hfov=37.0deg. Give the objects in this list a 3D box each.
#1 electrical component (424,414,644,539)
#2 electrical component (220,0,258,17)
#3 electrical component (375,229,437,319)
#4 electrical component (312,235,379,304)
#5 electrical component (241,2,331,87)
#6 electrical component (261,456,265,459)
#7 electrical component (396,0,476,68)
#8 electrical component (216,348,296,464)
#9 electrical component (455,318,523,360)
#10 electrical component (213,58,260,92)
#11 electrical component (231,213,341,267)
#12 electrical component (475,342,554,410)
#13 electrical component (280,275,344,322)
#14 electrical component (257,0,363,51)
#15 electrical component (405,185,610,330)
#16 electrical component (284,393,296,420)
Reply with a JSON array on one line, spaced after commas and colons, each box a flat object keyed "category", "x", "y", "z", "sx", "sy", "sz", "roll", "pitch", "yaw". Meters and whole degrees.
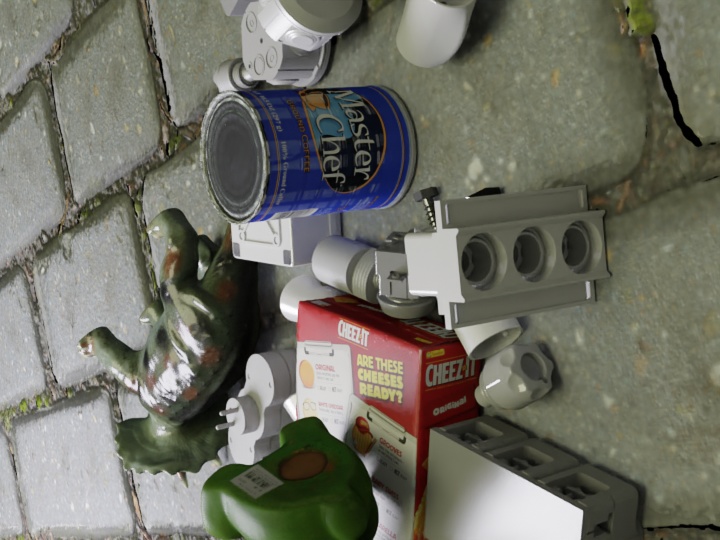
[{"category": "electrical component", "x": 0.118, "y": 0.170, "z": 0.753, "sx": 0.150, "sy": 0.062, "sz": 0.089, "roll": 21, "pitch": 114, "yaw": 51}, {"category": "electrical component", "x": -0.079, "y": -0.318, "z": 0.926, "sx": 0.186, "sy": 0.060, "sz": 0.105, "roll": -48, "pitch": 59, "yaw": 48}, {"category": "electrical component", "x": 0.037, "y": 0.005, "z": 0.839, "sx": 0.048, "sy": 0.066, "sz": 0.055, "roll": 6, "pitch": 114, "yaw": 19}, {"category": "electrical component", "x": 0.000, "y": 0.000, "z": 0.899, "sx": 0.081, "sy": 0.043, "sz": 0.043, "roll": 22, "pitch": 115, "yaw": 51}, {"category": "electrical component", "x": -0.065, "y": -0.200, "z": 0.940, "sx": 0.080, "sy": 0.051, "sz": 0.080, "roll": 16, "pitch": 110, "yaw": 52}, {"category": "electrical component", "x": -0.072, "y": 0.206, "z": 1.043, "sx": 0.045, "sy": 0.045, "sz": 0.055, "roll": -15, "pitch": 85, "yaw": 55}, {"category": "electrical component", "x": 0.057, "y": -0.198, "z": 0.769, "sx": 0.077, "sy": 0.043, "sz": 0.079, "roll": 116, "pitch": 164, "yaw": -67}, {"category": "electrical component", "x": -0.106, "y": 0.140, "z": 1.052, "sx": 0.052, "sy": 0.074, "sz": 0.138, "roll": 49, "pitch": 134, "yaw": 38}, {"category": "electrical component", "x": 0.081, "y": 0.020, "z": 0.789, "sx": 0.043, "sy": 0.043, "sz": 0.081, "roll": -54, "pitch": 54, "yaw": 45}, {"category": "electrical component", "x": -0.112, "y": -0.185, "z": 1.024, "sx": 0.061, "sy": 0.035, "sz": 0.035, "roll": 1, "pitch": 98, "yaw": 52}, {"category": "electrical component", "x": -0.070, "y": -0.062, "z": 0.973, "sx": 0.109, "sy": 0.056, "sz": 0.108, "roll": 9, "pitch": 104, "yaw": 53}, {"category": "electrical component", "x": 0.106, "y": 0.080, "z": 0.767, "sx": 0.062, "sy": 0.043, "sz": 0.043, "roll": -43, "pitch": 63, "yaw": 51}, {"category": "electrical component", "x": -0.039, "y": 0.033, "z": 0.959, "sx": 0.055, "sy": 0.045, "sz": 0.045, "roll": 27, "pitch": 118, "yaw": 49}, {"category": "electrical component", "x": -0.043, "y": -0.223, "z": 0.880, "sx": 0.051, "sy": 0.080, "sz": 0.080, "roll": -25, "pitch": 76, "yaw": 59}, {"category": "electrical component", "x": 0.094, "y": -0.010, "z": 0.696, "sx": 0.063, "sy": 0.121, "sz": 0.078, "roll": 1, "pitch": 98, "yaw": 58}, {"category": "electrical component", "x": -0.040, "y": 0.138, "z": 0.983, "sx": 0.045, "sy": 0.045, "sz": 0.055, "roll": -49, "pitch": 59, "yaw": 47}]
